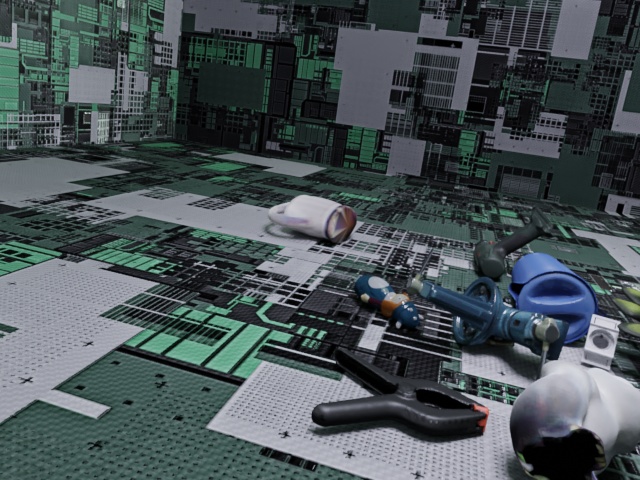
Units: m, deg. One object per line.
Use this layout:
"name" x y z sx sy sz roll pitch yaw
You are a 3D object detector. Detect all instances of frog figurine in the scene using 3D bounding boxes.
"frog figurine" 0.281 0.189 0.558 0.121 0.136 0.162 -18 12 46

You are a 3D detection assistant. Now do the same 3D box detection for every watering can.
"watering can" 0.004 -0.073 1.450 0.225 0.103 0.350 16 18 26
